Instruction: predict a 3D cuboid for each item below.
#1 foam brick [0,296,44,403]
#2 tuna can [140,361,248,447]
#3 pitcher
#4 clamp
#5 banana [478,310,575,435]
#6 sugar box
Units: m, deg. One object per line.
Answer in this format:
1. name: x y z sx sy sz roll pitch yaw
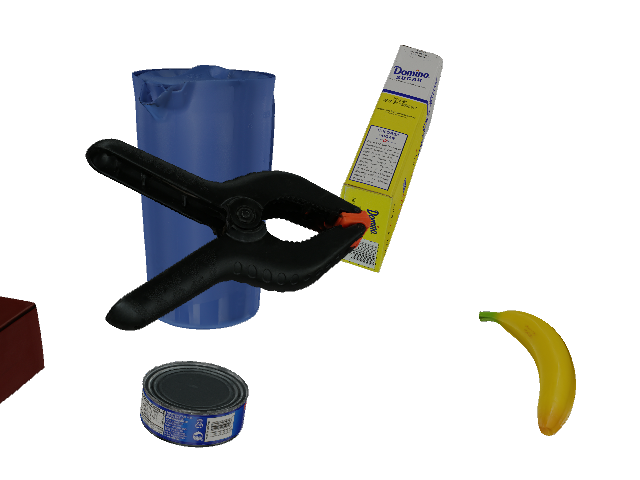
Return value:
1. foam brick: -0.231 0.077 0.716 0.053 0.051 0.078 9 28 24
2. tuna can: -0.102 0.132 0.864 0.086 0.034 0.086 8 19 -3
3. pitcher: -0.105 -0.046 1.028 0.149 0.243 0.145 -2 15 -15
4. clamp: -0.057 -0.014 0.630 0.171 0.120 0.039 -8 -21 -29
5. banana: 0.233 0.131 1.135 0.069 0.037 0.198 -25 34 3
6. sugar box: 0.058 -0.070 0.878 0.048 0.176 0.093 18 -39 9
